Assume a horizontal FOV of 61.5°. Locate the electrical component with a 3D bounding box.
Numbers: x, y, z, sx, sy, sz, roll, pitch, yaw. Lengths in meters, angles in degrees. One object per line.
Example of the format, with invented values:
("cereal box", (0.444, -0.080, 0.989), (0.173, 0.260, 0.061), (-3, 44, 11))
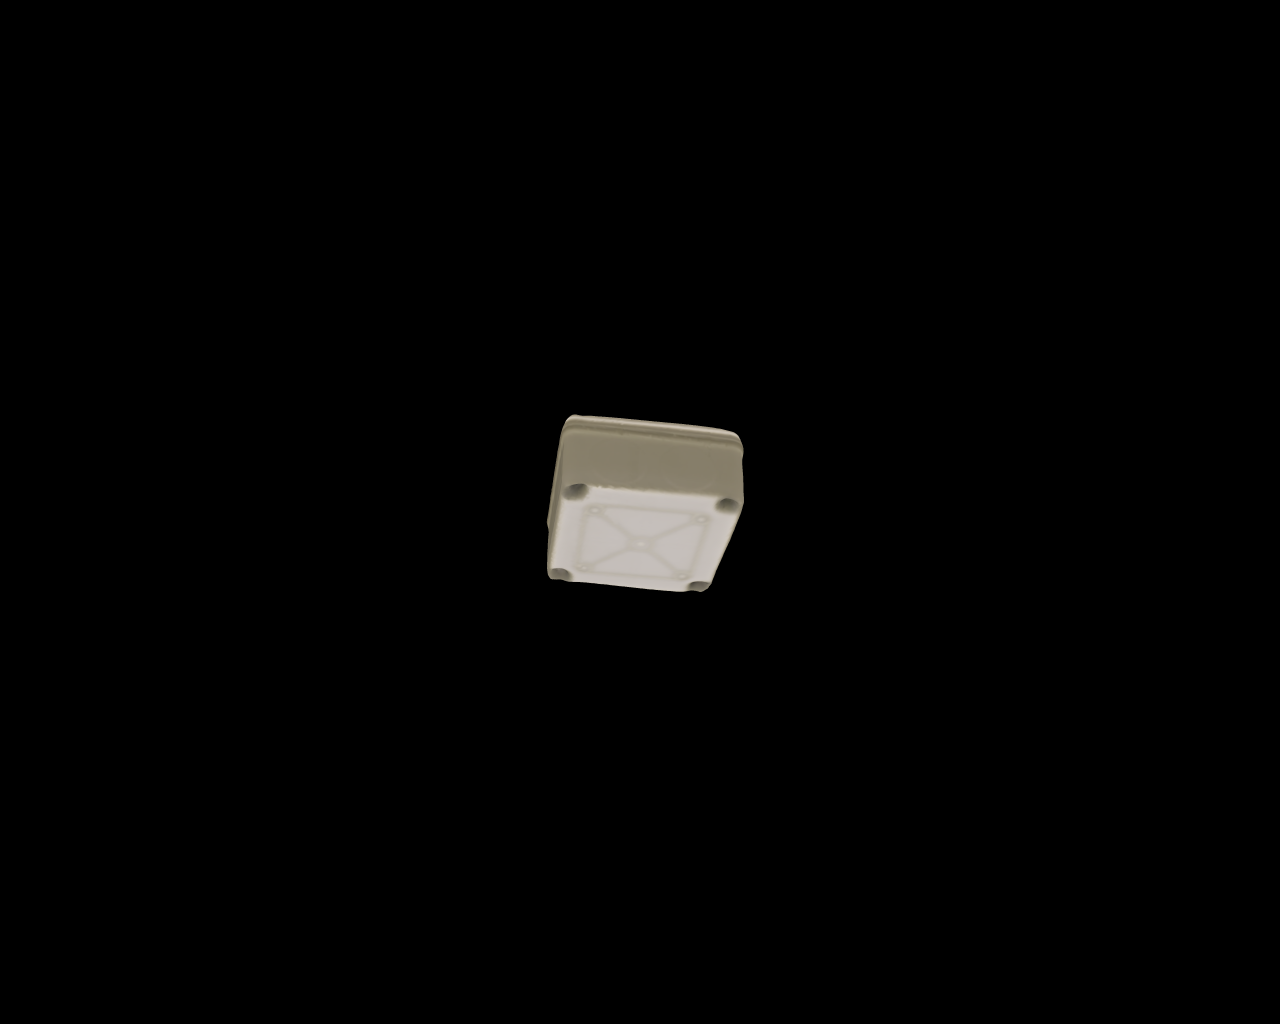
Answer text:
("electrical component", (0.001, -0.003, 0.650), (0.109, 0.056, 0.108), (5, -36, -8))
